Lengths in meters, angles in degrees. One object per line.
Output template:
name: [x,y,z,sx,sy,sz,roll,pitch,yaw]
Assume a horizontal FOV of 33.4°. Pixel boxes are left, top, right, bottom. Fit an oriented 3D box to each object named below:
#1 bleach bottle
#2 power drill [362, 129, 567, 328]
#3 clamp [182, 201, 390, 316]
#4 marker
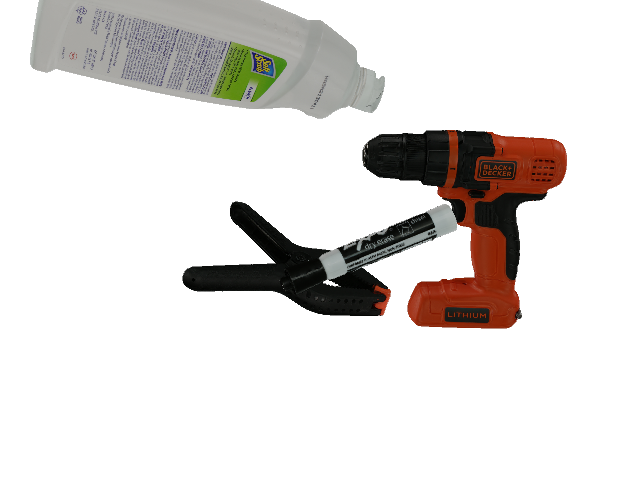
bleach bottle: [-0.077,-0.138,0.780,0.250,0.068,0.103,16,-36,-12]
power drill: [0.125,-0.011,0.987,0.184,0.188,0.057,3,26,-1]
clamp: [-0.032,0.036,1.117,0.210,0.036,0.164,23,34,11]
marker: [0.030,0.006,0.687,0.121,0.020,0.020,-22,4,-11]
